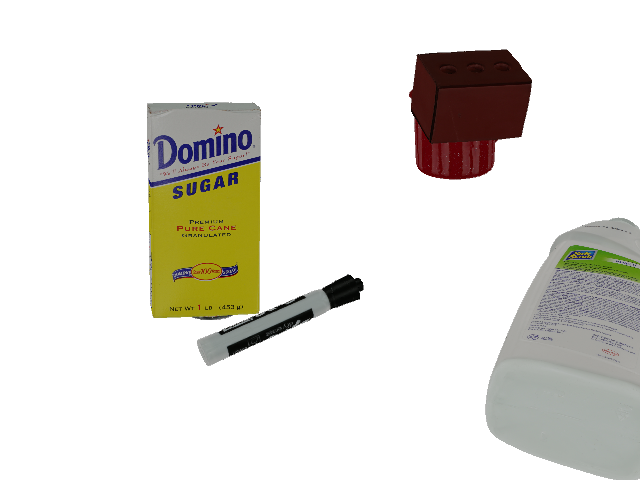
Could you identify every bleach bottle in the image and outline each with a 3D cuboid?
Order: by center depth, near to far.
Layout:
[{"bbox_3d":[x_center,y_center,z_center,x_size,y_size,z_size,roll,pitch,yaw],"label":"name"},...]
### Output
[{"bbox_3d":[0.184,0.049,0.693,0.103,0.068,0.250,14,29,18],"label":"bleach bottle"}]

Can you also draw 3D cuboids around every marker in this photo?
[{"bbox_3d":[-0.025,0.052,0.724,0.121,0.020,0.020,-23,6,-16],"label":"marker"}]

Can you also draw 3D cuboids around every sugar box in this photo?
[{"bbox_3d":[-0.097,-0.026,0.893,0.093,0.176,0.048,-2,16,-12],"label":"sugar box"}]

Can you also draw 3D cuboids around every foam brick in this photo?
[{"bbox_3d":[0.115,-0.111,0.822,0.078,0.051,0.053,-5,38,-13],"label":"foam brick"}]

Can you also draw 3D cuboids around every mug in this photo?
[{"bbox_3d":[0.148,-0.116,1.103,0.117,0.081,0.093,-20,29,-33],"label":"mug"}]

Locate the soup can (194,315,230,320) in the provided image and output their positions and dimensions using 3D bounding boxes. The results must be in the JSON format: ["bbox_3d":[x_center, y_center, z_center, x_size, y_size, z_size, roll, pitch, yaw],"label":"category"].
[{"bbox_3d":[-0.117,0.023,1.129,0.068,0.102,0.068,2,25,-1],"label":"soup can"}]
